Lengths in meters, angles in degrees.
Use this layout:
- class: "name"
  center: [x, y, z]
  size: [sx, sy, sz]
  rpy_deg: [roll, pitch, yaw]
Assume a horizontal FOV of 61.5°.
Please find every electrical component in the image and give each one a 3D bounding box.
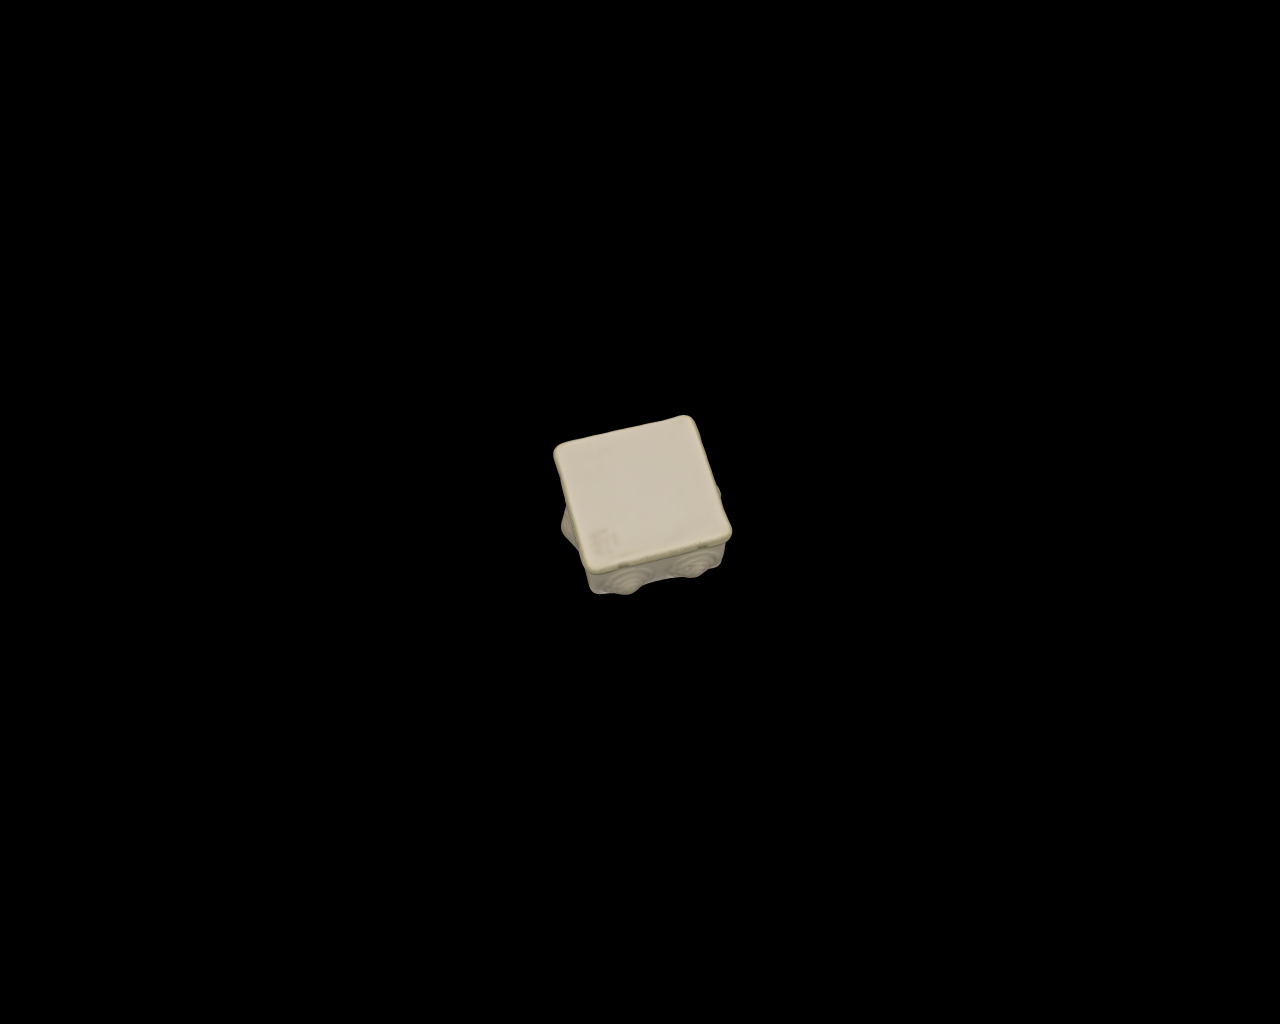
- class: "electrical component"
  center: [0.001, -0.003, 0.650]
  size: [0.100, 0.100, 0.048]
  rpy_deg: [-14, -26, -7]
